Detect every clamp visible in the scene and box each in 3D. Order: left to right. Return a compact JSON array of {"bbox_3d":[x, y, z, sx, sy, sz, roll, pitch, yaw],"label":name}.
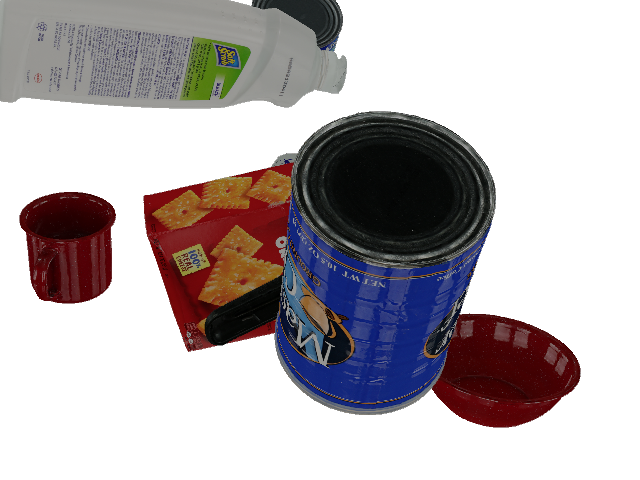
[{"bbox_3d":[0.016,0.021,0.795,0.165,0.036,0.209,0,32,18],"label":"clamp"}]

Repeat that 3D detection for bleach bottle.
[{"bbox_3d":[-0.106,-0.136,0.787,0.250,0.068,0.103,7,-42,-14],"label":"bleach bottle"}]

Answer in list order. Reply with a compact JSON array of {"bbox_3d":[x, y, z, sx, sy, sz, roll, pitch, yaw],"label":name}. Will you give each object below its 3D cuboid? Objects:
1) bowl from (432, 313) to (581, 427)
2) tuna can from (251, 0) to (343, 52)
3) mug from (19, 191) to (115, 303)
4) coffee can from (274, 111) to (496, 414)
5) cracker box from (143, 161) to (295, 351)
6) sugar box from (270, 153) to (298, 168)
[{"bbox_3d":[0.168,0.134,1.041,0.162,0.055,0.162,4,26,-2],"label":"bowl"},{"bbox_3d":[-0.024,-0.200,0.993,0.086,0.086,0.034,0,-31,-12],"label":"tuna can"},{"bbox_3d":[-0.253,0.016,1.059,0.093,0.081,0.117,9,33,7],"label":"mug"},{"bbox_3d":[0.030,0.016,0.578,0.102,0.103,0.140,0,-39,-7],"label":"coffee can"},{"bbox_3d":[-0.048,0.013,1.033,0.213,0.164,0.072,-12,42,-2],"label":"cracker box"},{"bbox_3d":[-0.035,-0.007,1.252,0.048,0.176,0.093,0,19,9],"label":"sugar box"}]
